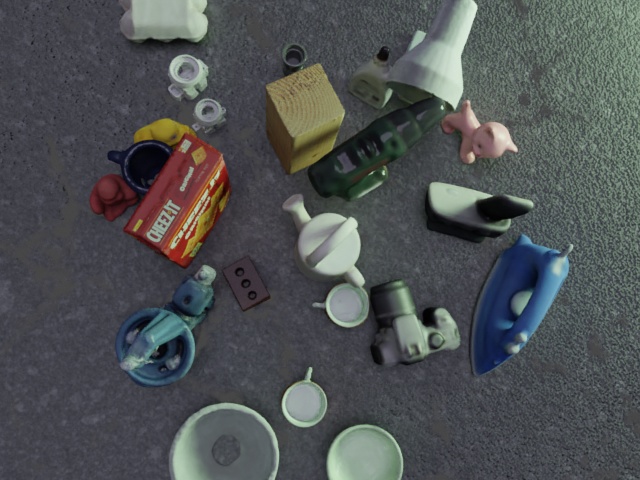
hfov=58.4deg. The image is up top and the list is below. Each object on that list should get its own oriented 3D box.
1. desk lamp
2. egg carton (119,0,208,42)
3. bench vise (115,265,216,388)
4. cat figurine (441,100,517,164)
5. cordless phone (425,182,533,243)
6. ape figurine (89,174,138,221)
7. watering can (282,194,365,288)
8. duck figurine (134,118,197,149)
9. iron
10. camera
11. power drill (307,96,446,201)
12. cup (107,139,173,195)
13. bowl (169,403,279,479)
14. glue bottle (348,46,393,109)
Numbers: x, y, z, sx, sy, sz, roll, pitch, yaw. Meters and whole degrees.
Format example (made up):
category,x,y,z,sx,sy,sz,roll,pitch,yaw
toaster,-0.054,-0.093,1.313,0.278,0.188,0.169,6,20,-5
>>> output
category,x,y,z,sx,sy,sz,roll,pitch,yaw
desk lamp,0.188,-0.300,0.964,0.118,0.213,0.203,22,80,-2
egg carton,-0.274,-0.400,1.005,0.150,0.069,0.107,-4,82,-6
bench vise,-0.237,0.124,0.852,0.121,0.219,0.207,15,80,-3
cat figurine,0.282,-0.189,1.006,0.067,0.117,0.128,-32,85,-9
cordless phone,0.259,-0.061,0.949,0.147,0.185,0.094,11,80,-4
ape figurine,-0.341,-0.076,0.937,0.078,0.092,0.076,-2,81,-6
watering can,0.007,0.005,0.909,0.173,0.194,0.101,27,80,-1
duck figurine,-0.263,-0.176,0.964,0.104,0.086,0.077,-1,81,-6
iron,0.337,0.116,0.952,0.118,0.141,0.258,29,80,-1
camera,0.147,0.131,0.951,0.143,0.100,0.137,-15,83,-8
power drill,0.082,-0.137,0.931,0.230,0.208,0.075,-32,85,-9
cup,-0.285,-0.113,0.947,0.118,0.095,0.092,16,80,-3
bowl,-0.148,0.338,0.902,0.167,0.074,0.167,1,81,-6
glue bottle,0.096,-0.283,0.973,0.078,0.173,0.037,33,80,0
